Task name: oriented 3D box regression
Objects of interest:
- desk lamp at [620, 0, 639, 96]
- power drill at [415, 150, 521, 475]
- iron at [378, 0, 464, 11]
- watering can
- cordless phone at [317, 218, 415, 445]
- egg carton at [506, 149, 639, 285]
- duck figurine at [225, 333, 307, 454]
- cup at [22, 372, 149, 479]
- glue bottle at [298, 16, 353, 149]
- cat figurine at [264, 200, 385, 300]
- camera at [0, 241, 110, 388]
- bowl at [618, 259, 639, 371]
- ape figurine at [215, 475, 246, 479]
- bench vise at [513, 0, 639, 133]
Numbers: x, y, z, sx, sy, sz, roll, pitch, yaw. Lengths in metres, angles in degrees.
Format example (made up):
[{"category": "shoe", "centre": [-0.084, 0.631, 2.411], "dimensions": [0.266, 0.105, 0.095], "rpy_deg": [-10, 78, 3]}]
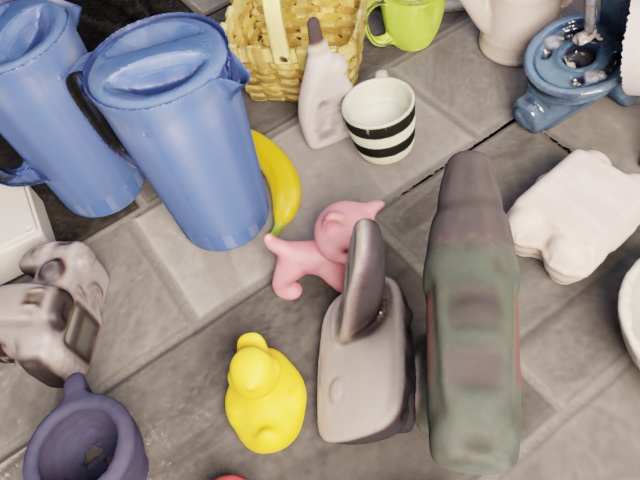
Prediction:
[{"category": "desk lamp", "centre": [0.396, -0.155, 0.573], "dimensions": [0.202, 0.214, 0.118], "rpy_deg": [25, 62, 24]}, {"category": "power drill", "centre": [0.114, 0.075, 0.458], "dimensions": [0.075, 0.209, 0.229], "rpy_deg": [0, 55, 9]}, {"category": "iron", "centre": [0.138, -0.434, 0.853], "dimensions": [0.257, 0.142, 0.119], "rpy_deg": [17, 59, 19]}, {"category": "watering can", "centre": [0.255, -0.327, 0.728], "dimensions": [0.173, 0.194, 0.100], "rpy_deg": [-29, 56, -11]}, {"category": "cordless phone", "centre": [0.034, 0.081, 0.481], "dimensions": [0.094, 0.185, 0.147], "rpy_deg": [-4, 55, 6]}, {"category": "egg carton", "centre": [0.266, -0.027, 0.592], "dimensions": [0.150, 0.069, 0.107], "rpy_deg": [-38, 58, -17]}, {"category": "duck figurine", "centre": [-0.055, 0.134, 0.518], "dimensions": [0.077, 0.086, 0.104], "rpy_deg": [-13, 54, 0]}, {"category": "cup", "centre": [-0.193, 0.182, 0.500], "dimensions": [0.092, 0.095, 0.117], "rpy_deg": [-21, 55, -6]}, {"category": "glue bottle", "centre": [0.005, -0.187, 0.681], "dimensions": [0.078, 0.173, 0.037], "rpy_deg": [-23, 55, -7]}, {"category": "cat figurine", "centre": [0.005, 0.002, 0.582], "dimensions": [0.127, 0.118, 0.067], "rpy_deg": [-7, 54, 4]}, {"category": "camera", "centre": [-0.308, 0.072, 0.592], "dimensions": [0.136, 0.101, 0.143], "rpy_deg": [-4, 55, 6]}, {"category": "bowl", "centre": [0.340, 0.086, 0.498], "dimensions": [0.167, 0.075, 0.167], "rpy_deg": [-4, 55, 6]}, {"category": "ape figurine", "centre": [-0.069, 0.225, 0.453], "dimensions": [0.076, 0.092, 0.078], "rpy_deg": [6, 56, 13]}, {"category": "bench vise", "centre": [0.318, -0.240, 0.641], "dimensions": [0.208, 0.220, 0.121], "rpy_deg": [-38, 58, -17]}]
